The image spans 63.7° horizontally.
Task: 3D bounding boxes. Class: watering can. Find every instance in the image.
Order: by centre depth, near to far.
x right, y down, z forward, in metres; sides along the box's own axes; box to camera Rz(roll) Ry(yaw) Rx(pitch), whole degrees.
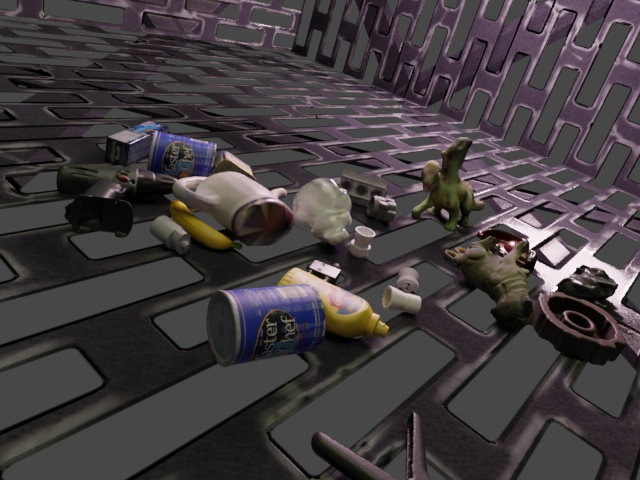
[{"bbox_3d":[-0.138,-0.077,1.091,0.227,0.102,0.348,35,22,35],"label":"watering can"}]

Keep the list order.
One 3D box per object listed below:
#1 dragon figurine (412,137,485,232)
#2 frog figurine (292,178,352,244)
[{"bbox_3d":[0.383,-0.163,1.423,0.123,0.238,0.414,29,29,34],"label":"dragon figurine"},{"bbox_3d":[0.003,-0.056,1.122,0.137,0.120,0.163,-14,34,10],"label":"frog figurine"}]
